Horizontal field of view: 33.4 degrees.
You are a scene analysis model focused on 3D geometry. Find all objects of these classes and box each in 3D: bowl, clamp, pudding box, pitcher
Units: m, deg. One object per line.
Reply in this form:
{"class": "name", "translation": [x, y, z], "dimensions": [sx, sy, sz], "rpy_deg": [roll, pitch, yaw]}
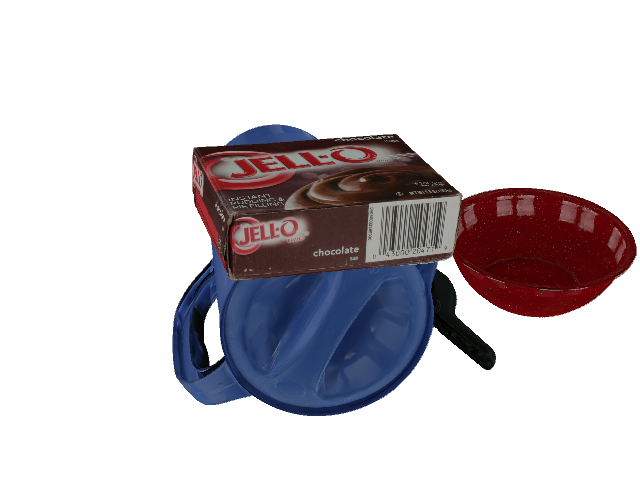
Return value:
{"class": "bowl", "translation": [0.181, 0.017, 0.906], "dimensions": [0.162, 0.055, 0.162], "rpy_deg": [1, 33, -1]}
{"class": "clamp", "translation": [0.126, 0.083, 1.174], "dimensions": [0.120, 0.171, 0.039], "rpy_deg": [5, -43, -5]}
{"class": "pudding box", "translation": [0.000, -0.019, 0.520], "dimensions": [0.113, 0.039, 0.090], "rpy_deg": [-4, 26, -16]}
{"class": "pitcher", "translation": [-0.026, 0.011, 0.751], "dimensions": [0.149, 0.145, 0.243], "rpy_deg": [6, 23, -14]}
